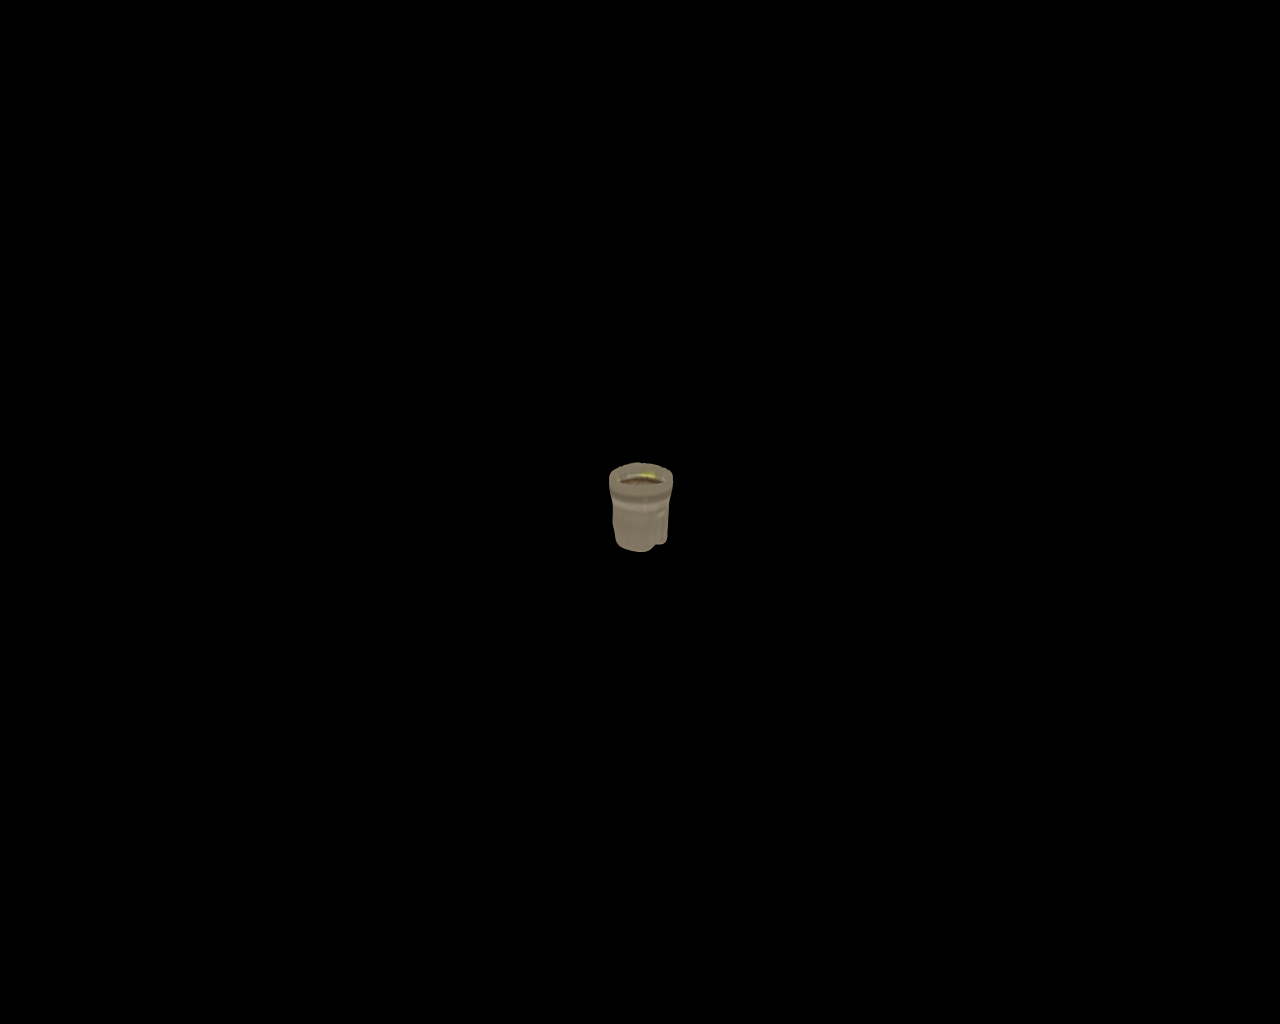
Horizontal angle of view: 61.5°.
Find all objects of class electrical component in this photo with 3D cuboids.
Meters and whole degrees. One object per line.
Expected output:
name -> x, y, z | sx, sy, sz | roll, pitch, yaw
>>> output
electrical component -> 0.001, -0.003, 0.650 | 0.040, 0.046, 0.040 | 0, 22, 0
